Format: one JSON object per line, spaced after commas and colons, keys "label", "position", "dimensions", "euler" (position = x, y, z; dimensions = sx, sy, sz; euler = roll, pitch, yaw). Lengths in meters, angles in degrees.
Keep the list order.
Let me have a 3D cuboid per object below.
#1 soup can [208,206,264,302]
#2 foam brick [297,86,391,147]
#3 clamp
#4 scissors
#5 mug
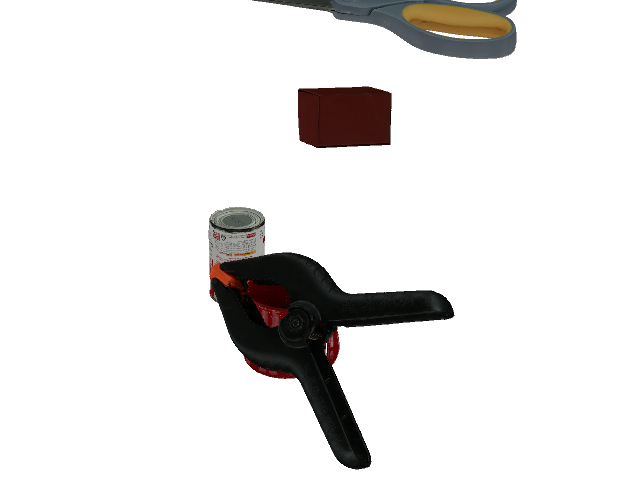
{"label": "soup can", "position": [-0.100, 0.019, 1.281], "dimensions": [0.068, 0.102, 0.068], "euler": [1, 25, -1]}
{"label": "foam brick", "position": [0.023, -0.118, 1.021], "dimensions": [0.078, 0.051, 0.053], "euler": [-5, 16, -21]}
{"label": "clamp", "position": [-0.008, 0.068, 0.692], "dimensions": [0.172, 0.120, 0.039], "euler": [19, -11, 33]}
{"label": "scissors", "position": [0.034, -0.153, 0.668], "dimensions": [0.202, 0.016, 0.096], "euler": [20, 44, 25]}
{"label": "mug", "position": [-0.025, 0.084, 1.030], "dimensions": [0.117, 0.081, 0.093], "euler": [26, 34, 38]}
